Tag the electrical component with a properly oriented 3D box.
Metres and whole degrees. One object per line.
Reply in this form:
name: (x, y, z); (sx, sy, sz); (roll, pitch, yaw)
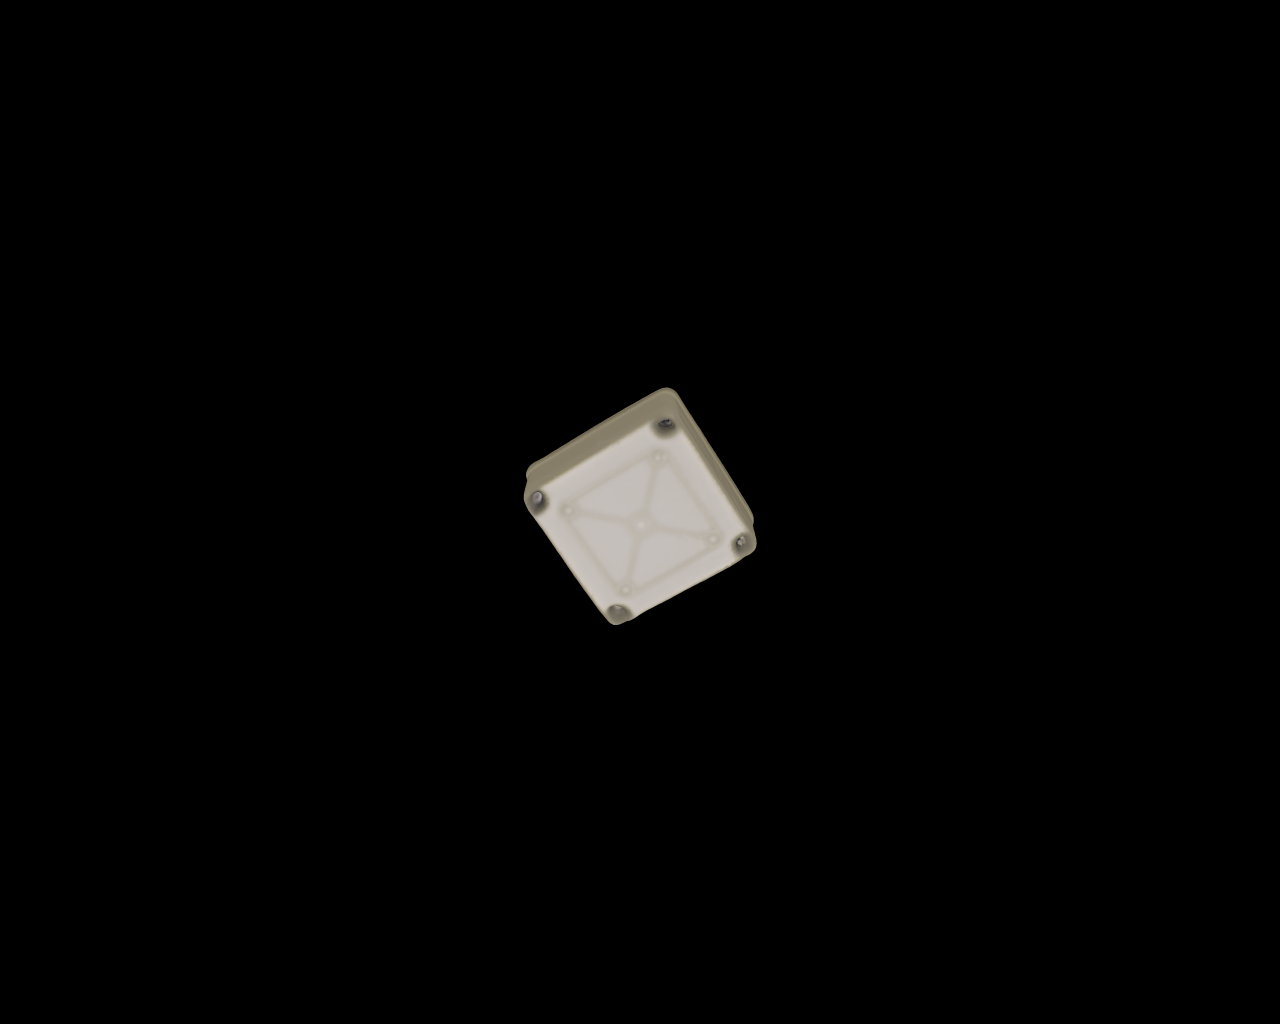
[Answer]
electrical component: (0.001, -0.003, 0.650); (0.108, 0.108, 0.056); (-30, 20, 12)
